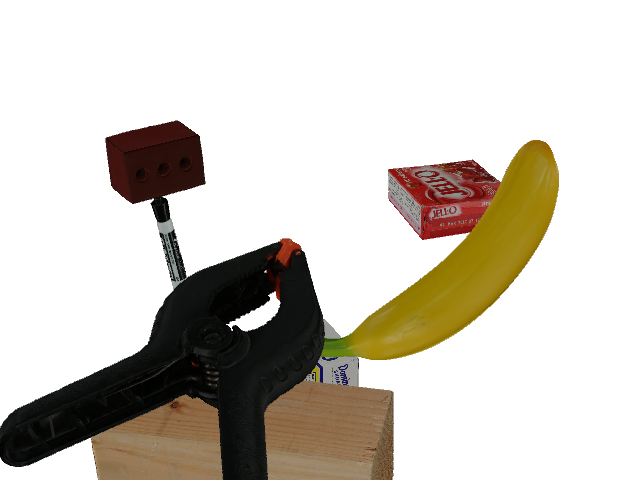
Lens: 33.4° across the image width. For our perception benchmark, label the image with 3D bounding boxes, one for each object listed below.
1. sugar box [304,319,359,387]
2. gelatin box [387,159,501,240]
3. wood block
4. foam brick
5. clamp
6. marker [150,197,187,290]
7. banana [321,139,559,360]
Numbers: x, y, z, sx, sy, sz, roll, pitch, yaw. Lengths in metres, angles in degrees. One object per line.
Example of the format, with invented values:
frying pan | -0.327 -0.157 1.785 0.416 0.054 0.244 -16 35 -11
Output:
sugar box | -0.059 0.129 1.063 0.176 0.048 0.093 -14 31 -21
gelatin box | 0.099 -0.034 0.819 0.073 0.030 0.089 -7 23 -11
wood block | -0.054 0.160 0.797 0.206 0.090 0.090 5 31 13
foam brick | -0.157 -0.075 1.009 0.078 0.053 0.051 -18 31 -24
clamp | -0.041 0.062 0.468 0.120 0.039 0.171 28 48 21
marker | -0.170 0.004 1.202 0.020 0.121 0.020 -8 30 4
banana | 0.085 0.008 0.615 0.197 0.037 0.070 -40 46 -19
